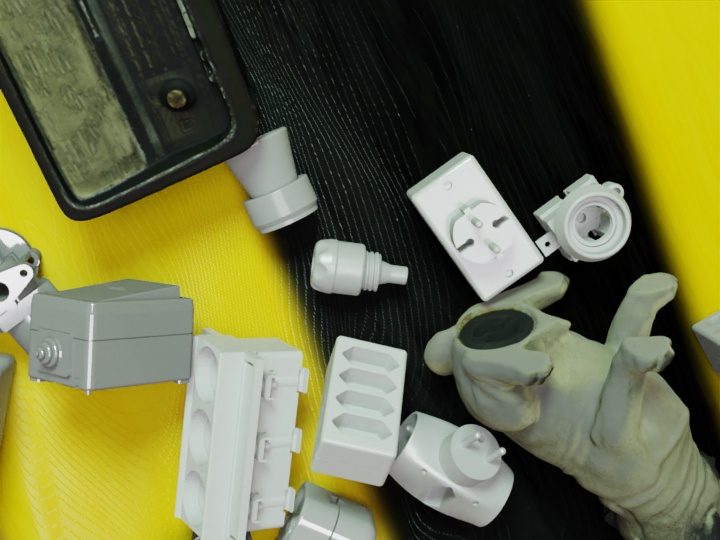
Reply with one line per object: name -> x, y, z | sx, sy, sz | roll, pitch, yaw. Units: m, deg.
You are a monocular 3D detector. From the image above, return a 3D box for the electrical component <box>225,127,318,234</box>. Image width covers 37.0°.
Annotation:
electrical component -> -0.056, -0.056, 0.676 | 0.045, 0.045, 0.055 | -24, 100, 1

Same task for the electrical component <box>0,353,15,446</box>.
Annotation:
electrical component -> -0.287, 0.100, 0.684 | 0.109, 0.056, 0.108 | 12, 99, -5

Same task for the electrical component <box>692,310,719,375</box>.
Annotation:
electrical component -> 0.264, 0.064, 0.701 | 0.047, 0.065, 0.076 | -30, 100, 2

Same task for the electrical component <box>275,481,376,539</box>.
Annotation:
electrical component -> -0.029, 0.198, 0.715 | 0.059, 0.053, 0.095 | 25, 97, -7

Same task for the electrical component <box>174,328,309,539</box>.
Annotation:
electrical component -> -0.076, 0.105, 0.689 | 0.063, 0.079, 0.121 | 1, 101, -33

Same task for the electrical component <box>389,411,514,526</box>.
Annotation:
electrical component -> 0.066, 0.124, 0.699 | 0.077, 0.079, 0.043 | 33, 54, -7

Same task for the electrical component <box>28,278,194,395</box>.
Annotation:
electrical component -> -0.156, 0.038, 0.654 | 0.062, 0.096, 0.061 | 6, 95, 39

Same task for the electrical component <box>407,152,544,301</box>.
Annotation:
electrical component -> 0.074, -0.025, 0.672 | 0.047, 0.075, 0.083 | -35, 99, 3

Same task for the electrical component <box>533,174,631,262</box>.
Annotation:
electrical component -> 0.144, -0.031, 0.685 | 0.066, 0.055, 0.048 | -36, 99, 3

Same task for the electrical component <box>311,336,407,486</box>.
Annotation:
electrical component -> -0.004, 0.101, 0.695 | 0.047, 0.083, 0.075 | 13, 137, -5

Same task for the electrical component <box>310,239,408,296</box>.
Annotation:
electrical component -> 0.000, 0.000, 0.693 | 0.061, 0.035, 0.035 | 7, 99, -6
